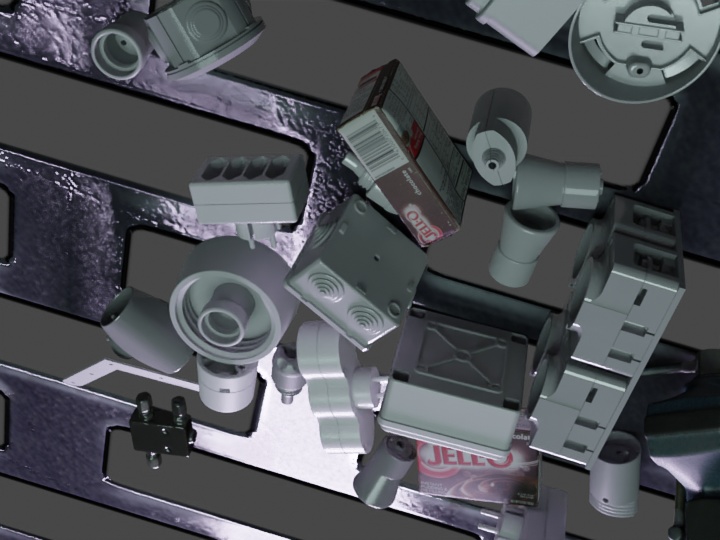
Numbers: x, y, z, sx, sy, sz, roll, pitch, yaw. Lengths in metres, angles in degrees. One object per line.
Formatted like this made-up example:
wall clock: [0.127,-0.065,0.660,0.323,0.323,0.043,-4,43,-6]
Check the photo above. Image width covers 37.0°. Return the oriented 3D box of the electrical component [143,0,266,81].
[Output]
electrical component: [-0.112,-0.173,0.769,0.080,0.080,0.051,-20,112,25]

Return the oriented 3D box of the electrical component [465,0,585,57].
electrical component: [0.124,-0.205,0.690,0.057,0.078,0.113,33,125,-13]

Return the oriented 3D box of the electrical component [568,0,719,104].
electrical component: [0.190,-0.163,0.712,0.099,0.064,0.099,7,125,10]

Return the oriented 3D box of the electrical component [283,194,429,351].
electrical component: [0.000,0.000,0.850,0.100,0.099,0.048,40,136,-15]

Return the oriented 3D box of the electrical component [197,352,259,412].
electrical component: [-0.120,0.095,0.972,0.055,0.055,0.047,12,129,5]

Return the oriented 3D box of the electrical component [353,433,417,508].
electrical component: [0.025,0.185,1.007,0.044,0.044,0.065,25,121,-4]

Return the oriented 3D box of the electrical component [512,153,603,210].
electrical component: [0.148,-0.065,0.805,0.065,0.044,0.044,4,125,5]

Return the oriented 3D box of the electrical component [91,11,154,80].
electrical component: [-0.174,-0.170,0.806,0.040,0.046,0.040,6,125,9]

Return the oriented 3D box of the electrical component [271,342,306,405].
electrical component: [-0.063,0.096,0.971,0.035,0.035,0.061,13,128,5]

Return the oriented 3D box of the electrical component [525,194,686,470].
electrical component: [0.184,0.047,0.833,0.060,0.105,0.186,17,126,2]

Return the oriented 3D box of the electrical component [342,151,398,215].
electrical component: [0.014,-0.071,0.836,0.061,0.035,0.035,33,125,-7]

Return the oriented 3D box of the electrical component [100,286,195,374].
electrical component: [-0.200,0.058,0.970,0.079,0.044,0.077,-21,128,42]

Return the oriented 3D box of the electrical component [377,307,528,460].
electrical component: [0.079,0.091,0.887,0.109,0.108,0.056,14,123,4]

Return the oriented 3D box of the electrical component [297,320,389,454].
electrical component: [-0.004,0.104,0.950,0.074,0.052,0.138,-3,123,16]

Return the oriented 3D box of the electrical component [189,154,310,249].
electrical component: [-0.085,-0.049,0.867,0.083,0.047,0.075,0,124,14]

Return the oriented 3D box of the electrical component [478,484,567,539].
electrical component: [0.146,0.238,0.987,0.076,0.083,0.047,15,126,3]

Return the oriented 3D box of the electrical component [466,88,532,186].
electrical component: [0.099,-0.094,0.771,0.043,0.081,0.043,6,125,9]

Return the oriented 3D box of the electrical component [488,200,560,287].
electrical component: [0.125,-0.019,0.842,0.044,0.044,0.065,17,131,1]

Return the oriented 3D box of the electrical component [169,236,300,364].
electrical component: [-0.111,0.032,0.921,0.108,0.060,0.108,6,125,9]

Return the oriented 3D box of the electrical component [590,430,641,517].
electrical component: [0.227,0.187,0.957,0.043,0.043,0.081,1,124,13]
